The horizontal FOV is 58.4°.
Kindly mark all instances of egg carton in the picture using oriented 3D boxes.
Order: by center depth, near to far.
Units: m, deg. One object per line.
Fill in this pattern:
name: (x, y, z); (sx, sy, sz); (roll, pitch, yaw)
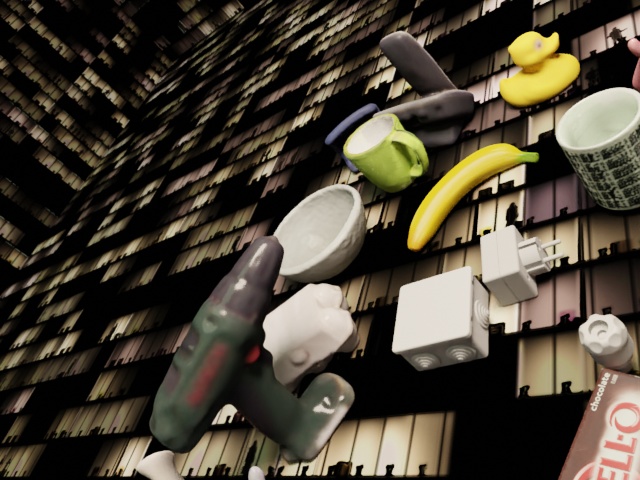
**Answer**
egg carton: (-0.023, 0.126, 0.726); (0.150, 0.070, 0.107); (-38, 31, 12)

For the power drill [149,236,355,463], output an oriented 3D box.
power drill: (-0.061, 0.139, 0.616); (0.230, 0.209, 0.075); (-53, 31, -13)

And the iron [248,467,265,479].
iron: (-0.036, 0.314, 0.437); (0.118, 0.142, 0.258); (-22, 37, 34)

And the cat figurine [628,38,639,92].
cat figurine: (0.389, -0.233, 0.615); (0.128, 0.118, 0.067); (-39, 31, 10)

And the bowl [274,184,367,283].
bowl: (0.008, 0.003, 0.834); (0.167, 0.075, 0.167); (-31, 33, 23)

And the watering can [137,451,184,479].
watering can: (-0.153, 0.289, 0.558); (0.101, 0.194, 0.172); (-50, 31, -9)

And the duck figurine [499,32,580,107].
duck figurine: (0.287, -0.239, 0.779); (0.104, 0.086, 0.077); (-24, 36, 31)

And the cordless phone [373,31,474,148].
cordless phone: (0.129, -0.227, 0.858); (0.147, 0.185, 0.094); (-10, 45, 45)

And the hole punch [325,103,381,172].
hole punch: (0.062, -0.187, 0.986); (0.108, 0.091, 0.101); (-37, 31, 13)
